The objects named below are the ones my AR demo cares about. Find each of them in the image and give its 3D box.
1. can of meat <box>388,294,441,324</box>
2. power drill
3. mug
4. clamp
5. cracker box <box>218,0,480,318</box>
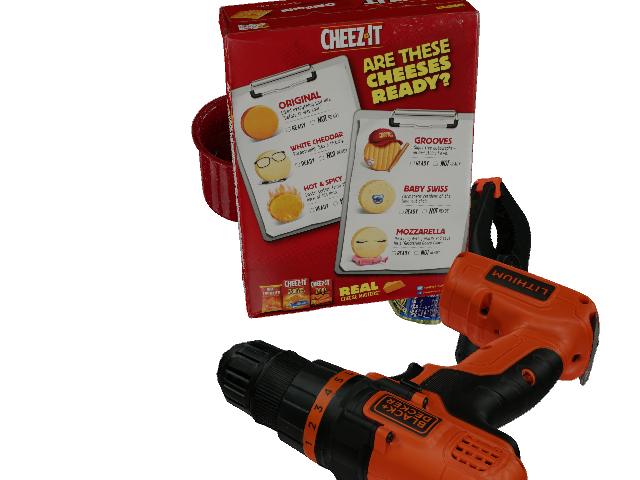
[{"bbox_3d":[0.106,0.033,1.150,0.057,0.084,0.102,5,19,-10],"label":"can of meat"},{"bbox_3d":[0.060,0.073,0.607,0.185,0.057,0.187,24,38,29],"label":"power drill"},{"bbox_3d":[-0.055,-0.075,0.946,0.117,0.093,0.081,-26,-34,-22],"label":"mug"},{"bbox_3d":[0.152,0.033,0.950,0.120,0.171,0.039,-21,7,-40],"label":"clamp"},{"bbox_3d":[0.020,-0.059,0.741,0.164,0.214,0.072,-7,30,-7],"label":"cracker box"}]
